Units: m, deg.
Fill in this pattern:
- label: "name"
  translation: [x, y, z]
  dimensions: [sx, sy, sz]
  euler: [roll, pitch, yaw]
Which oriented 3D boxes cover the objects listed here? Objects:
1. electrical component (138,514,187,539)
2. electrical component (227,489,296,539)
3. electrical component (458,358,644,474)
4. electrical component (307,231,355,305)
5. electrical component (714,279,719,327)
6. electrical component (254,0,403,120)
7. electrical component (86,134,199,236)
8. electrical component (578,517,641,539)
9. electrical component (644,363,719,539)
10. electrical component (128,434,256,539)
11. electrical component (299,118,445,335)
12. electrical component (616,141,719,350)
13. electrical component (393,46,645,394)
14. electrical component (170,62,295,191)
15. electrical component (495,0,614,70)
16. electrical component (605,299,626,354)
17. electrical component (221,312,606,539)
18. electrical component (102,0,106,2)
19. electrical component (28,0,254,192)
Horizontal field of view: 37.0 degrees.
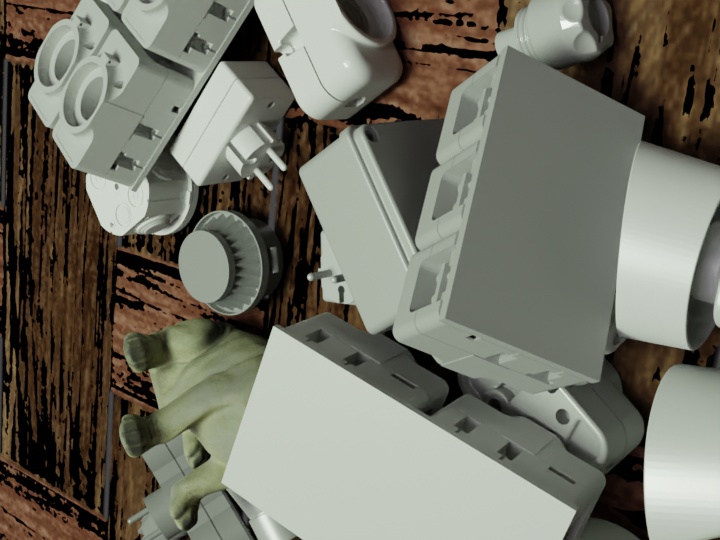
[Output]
- label: "electrical component"
  translation: [-0.153, 0.200, 0.860]
  dimensions: [0.040, 0.040, 0.046]
  euler: [56, 131, 18]
- label: "electrical component"
  translation: [-0.067, 0.172, 0.785]
  dimensions: [0.044, 0.044, 0.065]
  euler: [-35, 80, 37]
- label: "electrical component"
  translation: [0.110, 0.074, 0.610]
  dimensions: [0.095, 0.059, 0.053]
  euler: [51, 125, 21]
- label: "electrical component"
  translation: [0.000, 0.000, 0.677]
  dimensions: [0.066, 0.077, 0.047]
  euler: [6, 102, 39]
- label: "electrical component"
  translation: [0.211, 0.003, 0.492]
  dimensions: [0.059, 0.095, 0.053]
  euler: [18, 109, 36]
- label: "electrical component"
  translation: [-0.017, -0.151, 0.680]
  dimensions: [0.059, 0.054, 0.095]
  euler: [-32, 77, 38]
- label: "electrical component"
  translation: [-0.165, -0.065, 0.818]
  dimensions: [0.080, 0.051, 0.080]
  euler: [8, 102, 38]
- label: "electrical component"
  translation: [0.129, 0.194, 0.614]
  dimensions: [0.108, 0.060, 0.108]
  euler: [7, 102, 39]
- label: "electrical component"
  translation: [0.186, 0.100, 0.525]
  dimensions: [0.060, 0.108, 0.108]
  euler: [-2, 96, 34]
- label: "electrical component"
  translation: [-0.139, 0.178, 0.813]
  dimensions: [0.138, 0.074, 0.052]
  euler: [55, 169, 18]
- label: "electrical component"
  translation: [0.035, -0.029, 0.623]
  dimensions: [0.056, 0.109, 0.108]
  euler: [-32, 77, 41]
- label: "electrical component"
  translation: [0.154, -0.011, 0.538]
  dimensions: [0.064, 0.099, 0.099]
  euler: [17, 108, 30]
- label: "electrical component"
  translation: [0.081, -0.022, 0.552]
  dimensions: [0.062, 0.089, 0.150]
  euler: [-29, 42, 61]
- label: "electrical component"
  translation: [-0.078, -0.089, 0.745]
  dimensions: [0.075, 0.047, 0.083]
  euler: [50, 124, 19]
- label: "electrical component"
  translation: [0.104, -0.131, 0.591]
  dimensions: [0.062, 0.043, 0.043]
  euler: [-10, 91, 42]
- label: "electrical component"
  translation: [0.123, 0.019, 0.607]
  dimensions: [0.061, 0.035, 0.035]
  euler: [37, 119, 31]
- label: "electrical component"
  translation: [0.026, 0.113, 0.589]
  dimensions: [0.186, 0.060, 0.105]
  euler: [29, 113, 23]
- label: "electrical component"
  translation: [-0.179, -0.210, 0.812]
  dimensions: [0.044, 0.044, 0.065]
  euler: [22, 115, 35]
- label: "electrical component"
  translation: [-0.152, -0.164, 0.741]
  dimensions: [0.186, 0.060, 0.105]
  euler: [-54, 49, 17]
